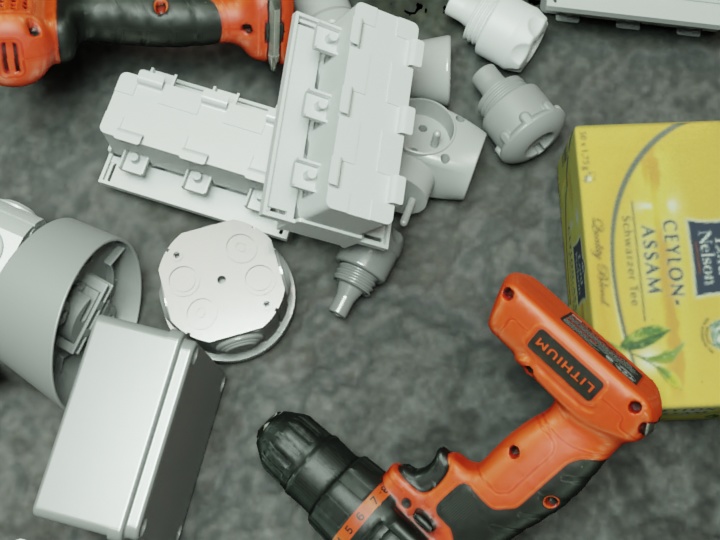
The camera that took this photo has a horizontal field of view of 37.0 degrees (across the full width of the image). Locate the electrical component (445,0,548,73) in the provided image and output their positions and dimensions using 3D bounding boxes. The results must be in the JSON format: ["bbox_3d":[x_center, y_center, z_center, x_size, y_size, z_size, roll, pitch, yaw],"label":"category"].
[{"bbox_3d":[0.085,-0.157,0.687,0.062,0.043,0.043,31,77,9],"label":"electrical component"}]

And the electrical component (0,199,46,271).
[{"bbox_3d":[-0.219,-0.006,0.626,0.051,0.080,0.080,23,76,0],"label":"electrical component"}]

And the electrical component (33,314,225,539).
[{"bbox_3d":[-0.121,0.090,0.586,0.056,0.108,0.108,13,75,6],"label":"electrical component"}]

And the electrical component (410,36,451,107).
[{"bbox_3d":[0.025,-0.126,0.680,0.065,0.044,0.044,1,75,5],"label":"electrical component"}]

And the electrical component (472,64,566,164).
[{"bbox_3d":[0.094,-0.101,0.672,0.048,0.048,0.062,-31,70,-8],"label":"electrical component"}]

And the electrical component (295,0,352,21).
[{"bbox_3d":[-0.023,-0.164,0.690,0.040,0.040,0.046,-18,71,-5],"label":"electrical component"}]

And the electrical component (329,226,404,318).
[{"bbox_3d":[0.000,0.000,0.649,0.035,0.035,0.061,26,79,6],"label":"electrical component"}]

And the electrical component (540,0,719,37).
[{"bbox_3d":[0.180,-0.189,0.685,0.121,0.063,0.078,7,75,1],"label":"electrical component"}]

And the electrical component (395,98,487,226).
[{"bbox_3d":[0.029,-0.062,0.655,0.077,0.044,0.079,19,61,4],"label":"electrical component"}]

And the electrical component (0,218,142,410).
[{"bbox_3d":[-0.164,0.023,0.611,0.064,0.099,0.099,28,77,13],"label":"electrical component"}]

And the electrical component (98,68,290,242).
[{"bbox_3d":[-0.090,-0.075,0.653,0.121,0.063,0.078,17,76,4],"label":"electrical component"}]

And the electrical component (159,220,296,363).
[{"bbox_3d":[-0.079,0.012,0.636,0.080,0.051,0.080,0,75,-1],"label":"electrical component"}]

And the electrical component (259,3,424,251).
[{"bbox_3d":[-0.005,-0.081,0.602,0.079,0.063,0.121,15,74,-25],"label":"electrical component"}]
